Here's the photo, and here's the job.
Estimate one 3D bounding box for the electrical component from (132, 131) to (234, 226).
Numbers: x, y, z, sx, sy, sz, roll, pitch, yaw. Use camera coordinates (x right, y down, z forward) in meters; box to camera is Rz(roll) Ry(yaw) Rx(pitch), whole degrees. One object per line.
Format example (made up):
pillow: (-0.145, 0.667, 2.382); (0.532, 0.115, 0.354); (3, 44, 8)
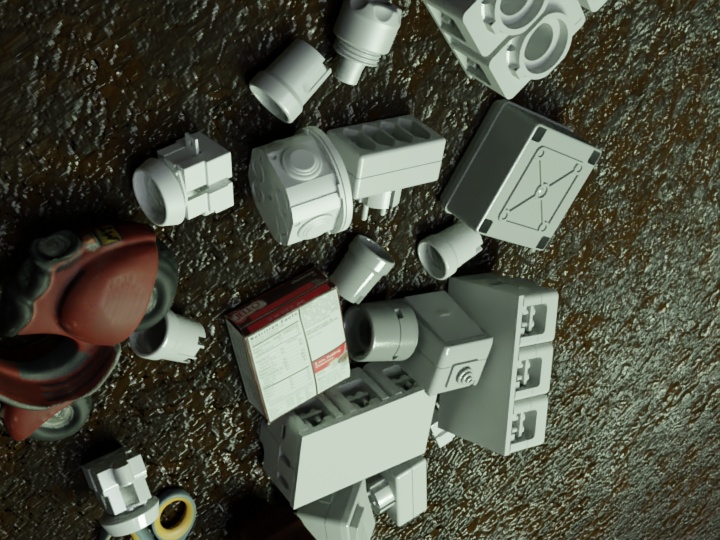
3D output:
electrical component: (-0.121, -0.060, 0.734); (0.055, 0.048, 0.066); (-29, 138, -33)

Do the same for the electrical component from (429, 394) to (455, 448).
electrical component: (0.090, 0.142, 1.089); (0.055, 0.048, 0.066); (-32, 139, -7)

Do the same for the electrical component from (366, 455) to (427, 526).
electrical component: (0.024, 0.222, 1.092); (0.076, 0.047, 0.083); (-27, 136, -24)

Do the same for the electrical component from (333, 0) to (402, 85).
electrical component: (0.001, -0.162, 0.760); (0.043, 0.043, 0.062); (1, 122, -43)

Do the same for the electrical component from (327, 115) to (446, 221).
electrical component: (0.016, -0.073, 0.843); (0.083, 0.047, 0.075); (-16, 131, -33)

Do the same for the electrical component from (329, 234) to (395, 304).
electrical component: (0.000, 0.000, 0.896); (0.040, 0.040, 0.046); (21, 111, -49)

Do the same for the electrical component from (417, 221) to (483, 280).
electrical component: (0.081, -0.019, 0.953); (0.046, 0.040, 0.040); (-31, 138, -26)

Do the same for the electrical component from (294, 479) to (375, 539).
electrical component: (-0.022, 0.245, 1.040); (0.061, 0.061, 0.096); (-67, 160, -45)

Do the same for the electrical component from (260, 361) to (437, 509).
electrical component: (-0.011, 0.141, 0.983); (0.150, 0.062, 0.089); (-17, 132, -32)

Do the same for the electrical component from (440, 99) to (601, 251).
electrical component: (0.141, -0.081, 0.943); (0.109, 0.056, 0.108); (12, 113, -47)

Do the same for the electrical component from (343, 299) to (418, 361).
electrical component: (0.016, 0.054, 0.943); (0.047, 0.055, 0.055); (-2, 123, -37)

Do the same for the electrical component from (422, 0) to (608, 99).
electrical component: (0.147, -0.233, 0.821); (0.186, 0.060, 0.105); (-46, 141, -2)

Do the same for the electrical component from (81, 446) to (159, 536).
electrical component: (-0.187, 0.175, 0.846); (0.048, 0.066, 0.055); (-23, 101, -28)

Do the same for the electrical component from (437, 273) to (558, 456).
electrical component: (0.131, 0.085, 1.009); (0.062, 0.089, 0.150); (-6, 105, -40)

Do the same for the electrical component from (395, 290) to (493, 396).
electrical component: (0.073, 0.066, 0.970); (0.062, 0.096, 0.061); (-8, 126, -38)

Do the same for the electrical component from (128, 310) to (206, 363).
electrical component: (-0.144, 0.049, 0.807); (0.040, 0.040, 0.046); (-55, 147, 8)

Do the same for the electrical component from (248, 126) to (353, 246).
electrical component: (-0.043, -0.060, 0.777); (0.051, 0.080, 0.080); (-21, 134, -22)

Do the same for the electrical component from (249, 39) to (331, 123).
electrical component: (-0.048, -0.132, 0.746); (0.046, 0.040, 0.040); (-49, 141, -9)
